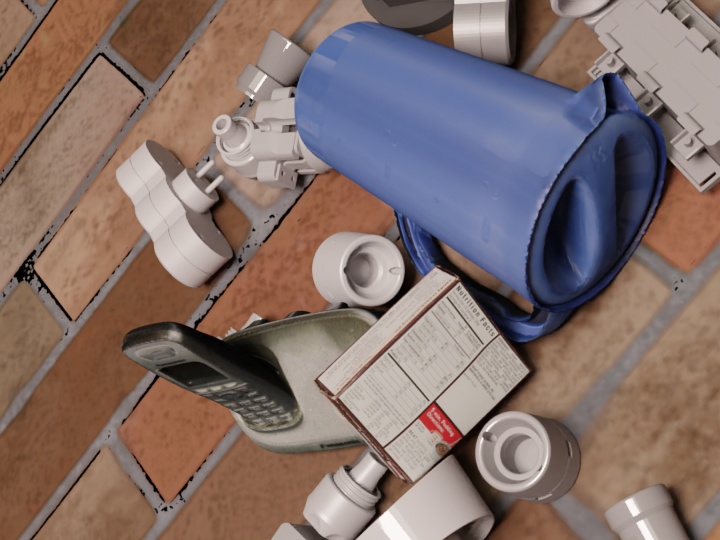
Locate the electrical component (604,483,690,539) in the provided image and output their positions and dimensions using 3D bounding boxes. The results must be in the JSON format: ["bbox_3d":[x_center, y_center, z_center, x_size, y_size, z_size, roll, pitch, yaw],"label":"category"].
[{"bbox_3d":[0.172,0.155,0.630,0.040,0.040,0.046,-34,65,18],"label":"electrical component"}]

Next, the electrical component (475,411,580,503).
[{"bbox_3d":[0.105,0.117,0.677,0.055,0.047,0.055,-10,70,28],"label":"electrical component"}]

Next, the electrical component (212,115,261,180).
[{"bbox_3d":[-0.094,-0.102,0.858,0.043,0.062,0.043,-11,64,24],"label":"electrical component"}]

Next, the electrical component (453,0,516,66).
[{"bbox_3d":[0.072,-0.215,0.772,0.074,0.052,0.138,0,96,15],"label":"electrical component"}]

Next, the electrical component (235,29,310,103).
[{"bbox_3d":[-0.069,-0.160,0.874,0.045,0.045,0.055,39,97,34],"label":"electrical component"}]

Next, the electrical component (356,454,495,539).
[{"bbox_3d":[0.034,0.164,0.678,0.099,0.099,0.064,-46,63,11],"label":"electrical component"}]

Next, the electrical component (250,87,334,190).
[{"bbox_3d":[-0.044,-0.103,0.833,0.057,0.058,0.078,1,75,34],"label":"electrical component"}]

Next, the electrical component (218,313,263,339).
[{"bbox_3d":[-0.091,0.062,0.817,0.048,0.048,0.062,30,84,35],"label":"electrical component"}]

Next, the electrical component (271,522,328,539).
[{"bbox_3d":[-0.025,0.216,0.720,0.089,0.056,0.050,37,95,34],"label":"electrical component"}]

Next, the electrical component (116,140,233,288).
[{"bbox_3d":[-0.141,-0.058,0.880,0.074,0.052,0.138,-42,57,13],"label":"electrical component"}]

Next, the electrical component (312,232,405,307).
[{"bbox_3d":[0.000,0.000,0.764,0.047,0.055,0.055,3,73,67],"label":"electrical component"}]

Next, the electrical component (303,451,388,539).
[{"bbox_3d":[-0.006,0.153,0.736,0.062,0.043,0.043,-52,56,6],"label":"electrical component"}]

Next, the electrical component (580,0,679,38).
[{"bbox_3d":[0.180,-0.227,0.736,0.109,0.056,0.108,-37,59,16],"label":"electrical component"}]

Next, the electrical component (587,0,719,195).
[{"bbox_3d":[0.206,-0.120,0.682,0.079,0.063,0.121,-42,58,13],"label":"electrical component"}]

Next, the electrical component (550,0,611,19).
[{"bbox_3d":[0.136,-0.197,0.690,0.045,0.045,0.055,-27,62,22],"label":"electrical component"}]
